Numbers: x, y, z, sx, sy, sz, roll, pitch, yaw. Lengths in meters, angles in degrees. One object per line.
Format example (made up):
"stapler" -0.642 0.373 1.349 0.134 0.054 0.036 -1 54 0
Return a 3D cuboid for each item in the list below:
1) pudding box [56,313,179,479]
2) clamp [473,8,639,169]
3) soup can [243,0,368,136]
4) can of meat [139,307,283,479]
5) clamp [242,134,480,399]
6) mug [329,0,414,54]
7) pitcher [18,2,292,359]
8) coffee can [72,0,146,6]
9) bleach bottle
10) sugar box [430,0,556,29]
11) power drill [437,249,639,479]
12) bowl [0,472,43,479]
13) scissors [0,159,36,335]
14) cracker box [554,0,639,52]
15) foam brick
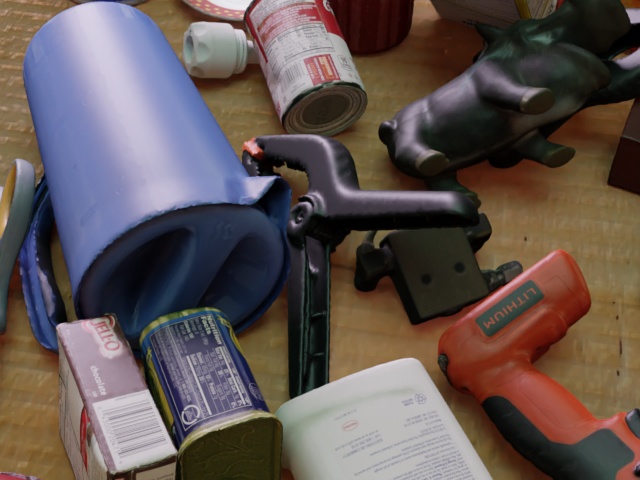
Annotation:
"pudding box" -0.113 0.110 0.581 0.039 0.090 0.114 -10 41 -22
"clamp" 0.190 -0.131 0.792 0.172 0.039 0.120 -26 51 15
"soup can" -0.011 -0.135 0.799 0.068 0.068 0.102 -14 63 -12
"can of meat" -0.063 0.099 0.596 0.057 0.102 0.084 -15 49 -17
"clamp" -0.005 0.001 0.691 0.164 0.036 0.210 -56 42 9
"mug" 0.035 -0.214 0.866 0.093 0.081 0.117 -2 51 -2
"pitcher" -0.130 -0.044 0.707 0.149 0.145 0.243 -8 46 -23
"coffee can" -0.179 -0.278 0.880 0.103 0.140 0.103 0 50 0
"bleach bottle" 0.066 0.185 0.552 0.102 0.068 0.251 -19 56 -15
"sugar box" 0.122 -0.199 0.802 0.093 0.176 0.048 23 94 17
"power drill" 0.169 0.094 0.602 0.184 0.057 0.188 -35 53 -2
"bowl" -0.187 0.182 0.556 0.162 0.055 0.162 0 50 0
"scissors" -0.197 0.031 0.666 0.016 0.096 0.202 13 42 -29
"cracker box" 0.300 -0.222 0.882 0.214 0.072 0.164 25 54 20
"foam brick" 0.253 -0.061 0.763 0.078 0.051 0.053 21 54 16
